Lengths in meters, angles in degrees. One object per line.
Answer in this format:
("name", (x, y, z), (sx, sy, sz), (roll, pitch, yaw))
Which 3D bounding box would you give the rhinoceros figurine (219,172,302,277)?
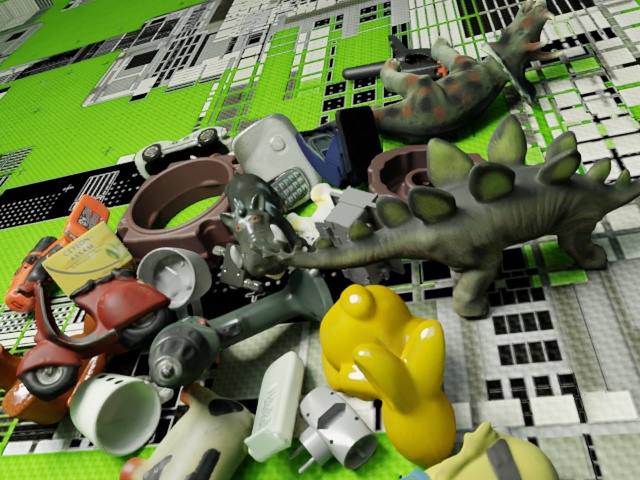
("rhinoceros figurine", (-0.075, -0.021, 0.671), (0.073, 0.112, 0.190), (-25, 39, 2))

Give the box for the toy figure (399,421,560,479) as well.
("toy figure", (0.111, 0.225, 0.442), (0.180, 0.082, 0.089), (-25, 58, -13))

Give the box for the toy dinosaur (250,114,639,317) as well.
("toy dinosaur", (0.168, -0.022, 0.591), (0.472, 0.198, 0.105), (-20, 37, 0))

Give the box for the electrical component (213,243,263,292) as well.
("electrical component", (-0.117, 0.039, 0.765), (0.094, 0.021, 0.063), (14, 92, 28))

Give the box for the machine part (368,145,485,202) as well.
("machine part", (0.149, -0.070, 0.735), (0.179, 0.055, 0.179), (-3, 38, 2))

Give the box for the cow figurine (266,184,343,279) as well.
("cow figurine", (-0.002, 0.000, 0.747), (0.098, 0.068, 0.167), (21, 58, 32))

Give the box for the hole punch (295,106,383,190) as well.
("hole punch", (0.035, -0.135, 0.820), (0.092, 0.115, 0.142), (-14, 7, 32))

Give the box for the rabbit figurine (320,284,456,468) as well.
("rabbit figurine", (0.080, 0.129, 0.525), (0.122, 0.162, 0.173), (-18, 57, -12))

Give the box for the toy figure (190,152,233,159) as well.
("toy figure", (-0.167, -0.133, 0.961), (0.155, 0.064, 0.058), (-9, 38, 18))

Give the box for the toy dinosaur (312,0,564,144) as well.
("toy dinosaur", (0.197, -0.227, 0.868), (0.405, 0.131, 0.192), (-33, 41, -3))

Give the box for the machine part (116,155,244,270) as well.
("machine part", (-0.209, -0.047, 0.872), (0.201, 0.087, 0.201), (-4, 43, 21))

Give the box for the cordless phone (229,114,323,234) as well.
("cordless phone", (-0.094, -0.091, 0.814), (0.089, 0.146, 0.184), (-7, 32, 48))

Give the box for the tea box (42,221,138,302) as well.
("tea box", (-0.320, 0.041, 0.771), (0.098, 0.068, 0.169), (-39, 2, -20))

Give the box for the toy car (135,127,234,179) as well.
("toy car", (-0.252, -0.160, 1.021), (0.202, 0.073, 0.056), (-14, 42, 10))

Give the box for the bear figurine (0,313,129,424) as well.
("bear figurine", (-0.309, 0.137, 0.693), (0.120, 0.131, 0.196), (35, 70, 27))

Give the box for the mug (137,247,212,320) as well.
("mug", (-0.185, 0.062, 0.741), (0.081, 0.109, 0.107), (-26, -3, 8))

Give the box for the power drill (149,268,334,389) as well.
("power drill", (-0.087, 0.100, 0.605), (0.207, 0.086, 0.232), (-28, 1, -17))

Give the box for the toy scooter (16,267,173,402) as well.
("toy scooter", (-0.276, 0.087, 0.634), (0.184, 0.075, 0.135), (-30, 78, -30))

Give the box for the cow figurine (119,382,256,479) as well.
("cow figurine", (-0.129, 0.246, 0.528), (0.127, 0.085, 0.195), (7, 45, 32))
